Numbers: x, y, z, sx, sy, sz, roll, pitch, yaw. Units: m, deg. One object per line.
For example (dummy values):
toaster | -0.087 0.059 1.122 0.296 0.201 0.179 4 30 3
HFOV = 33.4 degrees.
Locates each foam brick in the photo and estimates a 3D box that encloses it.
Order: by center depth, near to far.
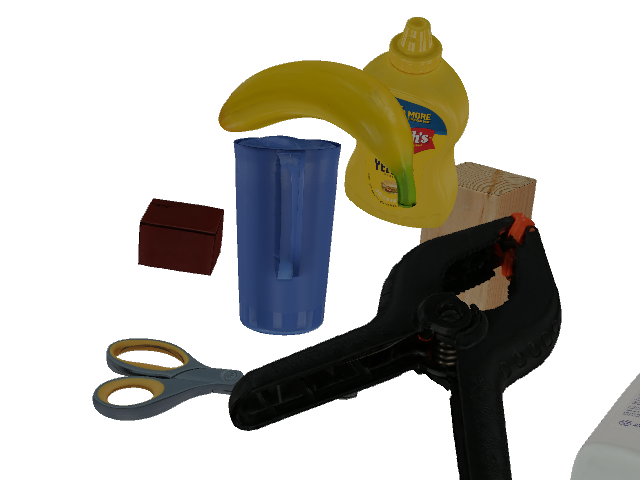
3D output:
foam brick | -0.140 -0.004 1.081 0.078 0.051 0.053 9 31 3

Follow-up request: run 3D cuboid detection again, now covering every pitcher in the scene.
pitcher | -0.045 -0.007 1.333 0.145 0.243 0.148 11 14 38

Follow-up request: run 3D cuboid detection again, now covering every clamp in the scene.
clamp | 0.059 0.051 0.448 0.120 0.039 0.171 35 54 23

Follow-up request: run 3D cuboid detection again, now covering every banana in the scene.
banana | -0.003 -0.082 0.685 0.037 0.070 0.198 16 8 -42

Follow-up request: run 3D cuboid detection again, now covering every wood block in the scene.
wood block | 0.165 0.029 1.171 0.090 0.206 0.090 19 25 34

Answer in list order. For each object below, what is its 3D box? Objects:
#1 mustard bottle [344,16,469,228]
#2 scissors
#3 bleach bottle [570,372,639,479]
mustard bottle | 0.072 -0.098 0.873 0.096 0.192 0.058 21 49 17
scissors | -0.083 0.116 0.799 0.202 0.016 0.096 13 35 23
bleach bottle | 0.242 0.101 0.640 0.103 0.068 0.250 18 29 31
